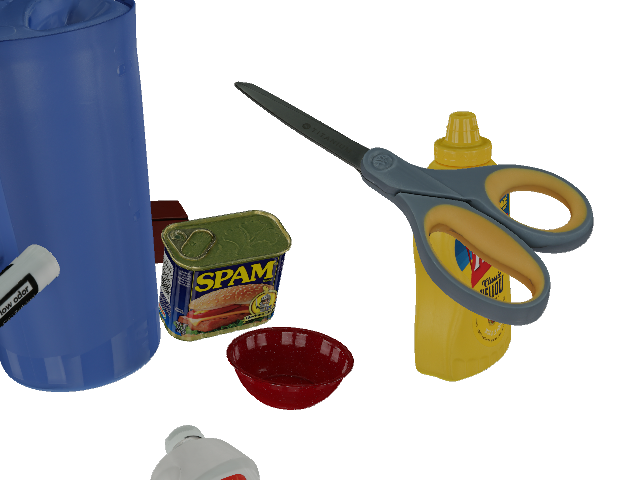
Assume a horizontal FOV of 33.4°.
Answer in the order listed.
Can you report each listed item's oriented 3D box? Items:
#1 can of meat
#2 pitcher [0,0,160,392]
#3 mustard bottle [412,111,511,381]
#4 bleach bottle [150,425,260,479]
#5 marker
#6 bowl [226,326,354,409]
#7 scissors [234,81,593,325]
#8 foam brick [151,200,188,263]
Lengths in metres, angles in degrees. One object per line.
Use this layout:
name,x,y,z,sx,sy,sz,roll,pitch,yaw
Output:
can of meat,-0.081,0.030,0.874,0.101,0.084,0.057,-10,43,-26
pitcher,-0.175,-0.026,0.670,0.149,0.243,0.145,-11,25,-14
mustard bottle,0.105,0.000,0.784,0.058,0.192,0.096,13,27,38
bleach bottle,-0.068,0.215,0.716,0.102,0.068,0.251,-14,33,-16
marker,-0.158,0.044,0.457,0.020,0.020,0.121,0,36,38
bowl,-0.040,0.169,1.356,0.162,0.055,0.162,4,21,-2
scissors,0.050,-0.038,0.525,0.096,0.202,0.016,-27,-34,-22
foam brick,-0.183,-0.009,1.128,0.078,0.051,0.053,-4,24,-17
